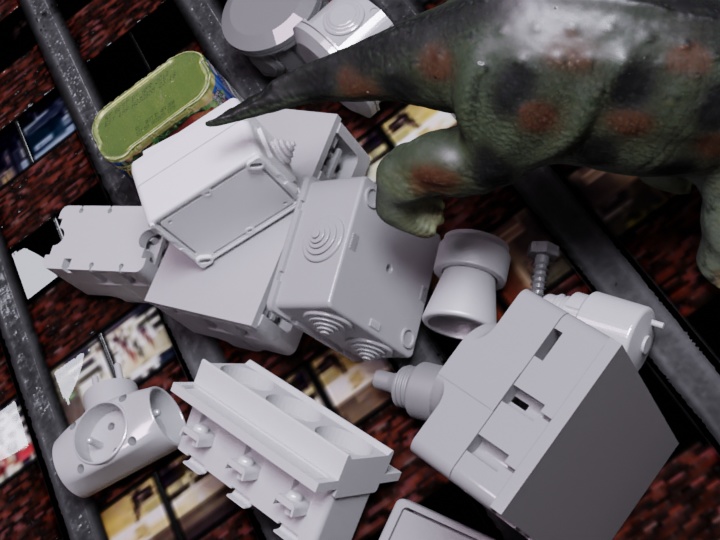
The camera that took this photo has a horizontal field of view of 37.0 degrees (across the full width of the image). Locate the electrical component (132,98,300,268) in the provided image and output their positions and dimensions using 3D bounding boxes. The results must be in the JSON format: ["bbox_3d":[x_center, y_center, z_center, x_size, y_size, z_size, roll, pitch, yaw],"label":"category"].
[{"bbox_3d":[-0.083,-0.059,0.662,0.096,0.062,0.061,-31,55,10],"label":"electrical component"}]

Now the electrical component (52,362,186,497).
[{"bbox_3d":[-0.162,0.098,0.711,0.077,0.044,0.079,-29,55,11],"label":"electrical component"}]

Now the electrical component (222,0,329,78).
[{"bbox_3d":[-0.058,-0.184,0.798,0.080,0.051,0.080,-12,61,22],"label":"electrical component"}]

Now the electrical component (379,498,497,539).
[{"bbox_3d":[0.053,0.167,0.556,0.096,0.061,0.061,18,75,33],"label":"electrical component"}]

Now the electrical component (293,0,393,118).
[{"bbox_3d":[-0.004,-0.148,0.735,0.051,0.080,0.080,-42,54,-4],"label":"electrical component"}]

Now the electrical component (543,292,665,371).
[{"bbox_3d":[0.127,0.031,0.600,0.078,0.040,0.040,18,75,33],"label":"electrical component"}]

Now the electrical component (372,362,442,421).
[{"bbox_3d":[0.035,0.070,0.631,0.061,0.035,0.035,11,71,33],"label":"electrical component"}]

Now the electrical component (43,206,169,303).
[{"bbox_3d":[-0.167,-0.011,0.762,0.089,0.056,0.050,2,67,28],"label":"electrical component"}]

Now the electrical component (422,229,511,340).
[{"bbox_3d":[0.064,0.009,0.641,0.045,0.045,0.055,3,66,28],"label":"electrical component"}]

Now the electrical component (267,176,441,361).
[{"bbox_3d":[0.000,0.000,0.647,0.048,0.100,0.099,-2,64,40],"label":"electrical component"}]

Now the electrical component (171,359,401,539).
[{"bbox_3d":[-0.049,0.107,0.635,0.121,0.079,0.063,28,102,35],"label":"electrical component"}]

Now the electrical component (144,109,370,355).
[{"bbox_3d":[-0.064,-0.027,0.714,0.089,0.062,0.150,11,71,31],"label":"electrical component"}]

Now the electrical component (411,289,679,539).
[{"bbox_3d":[0.092,0.082,0.523,0.062,0.150,0.089,33,83,34],"label":"electrical component"}]
